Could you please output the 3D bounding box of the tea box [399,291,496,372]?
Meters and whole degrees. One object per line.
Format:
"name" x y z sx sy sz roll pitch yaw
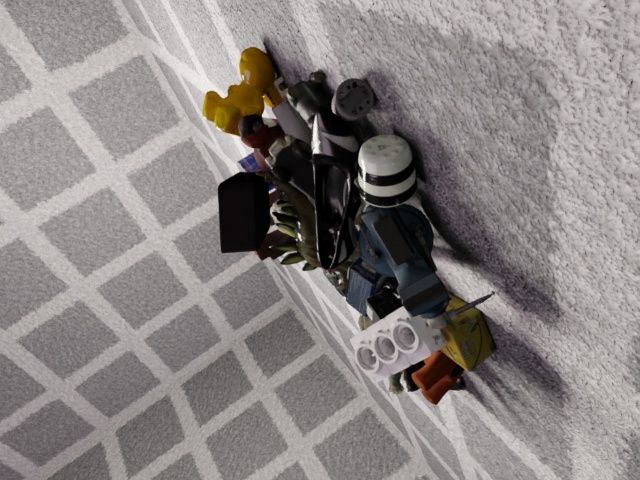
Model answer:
"tea box" 0.226 0.148 0.970 0.098 0.068 0.170 60 169 -24

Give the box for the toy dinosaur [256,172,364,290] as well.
"toy dinosaur" -0.002 -0.003 1.127 0.470 0.199 0.105 70 -159 -56

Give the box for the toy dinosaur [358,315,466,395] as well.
"toy dinosaur" 0.178 0.232 1.326 0.405 0.131 0.192 54 158 33

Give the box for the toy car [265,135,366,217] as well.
"toy car" -0.005 -0.106 0.953 0.201 0.073 0.056 38 -155 -18

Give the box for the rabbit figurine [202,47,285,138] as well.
"rabbit figurine" -0.133 -0.290 1.072 0.162 0.173 0.122 10 -163 -30

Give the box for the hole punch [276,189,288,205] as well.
"hole punch" -0.047 -0.147 1.145 0.092 0.142 0.116 64 179 -19

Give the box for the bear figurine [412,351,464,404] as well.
"bear figurine" 0.206 0.224 1.131 0.196 0.132 0.120 39 167 39

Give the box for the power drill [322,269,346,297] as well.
"power drill" 0.053 0.079 1.520 0.231 0.086 0.207 61 176 -11

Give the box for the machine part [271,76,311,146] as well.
"machine part" -0.016 -0.190 1.001 0.243 0.079 0.079 57 169 -12

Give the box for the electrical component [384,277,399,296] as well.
"electrical component" 0.156 0.071 1.097 0.074 0.048 0.119 59 168 -17

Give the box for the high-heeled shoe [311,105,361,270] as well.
"high-heeled shoe" 0.009 -0.070 0.824 0.086 0.145 0.248 11 146 33

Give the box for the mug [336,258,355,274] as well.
"mug" 0.081 0.067 1.361 0.107 0.081 0.110 49 166 -28

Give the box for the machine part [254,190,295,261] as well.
"machine part" -0.120 -0.048 1.536 0.087 0.201 0.200 54 170 30

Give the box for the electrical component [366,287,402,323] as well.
"electrical component" 0.147 0.166 1.038 0.134 0.058 0.114 54 173 19

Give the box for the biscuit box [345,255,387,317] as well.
"biscuit box" 0.094 0.090 1.094 0.063 0.059 0.202 35 159 14

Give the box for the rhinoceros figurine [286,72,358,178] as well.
"rhinoceros figurine" 0.012 -0.187 0.899 0.190 0.073 0.112 55 168 6

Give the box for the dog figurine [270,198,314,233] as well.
"dog figurine" -0.021 -0.022 1.291 0.190 0.172 0.121 60 -178 19

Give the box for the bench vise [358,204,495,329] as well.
"bench vise" 0.144 0.028 0.871 0.223 0.129 0.240 47 -170 -4

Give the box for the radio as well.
"radio" -0.146 -0.063 1.069 0.230 0.073 0.131 -90 -2 -77

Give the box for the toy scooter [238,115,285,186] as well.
"toy scooter" -0.074 -0.173 1.046 0.075 0.184 0.135 -19 86 41
